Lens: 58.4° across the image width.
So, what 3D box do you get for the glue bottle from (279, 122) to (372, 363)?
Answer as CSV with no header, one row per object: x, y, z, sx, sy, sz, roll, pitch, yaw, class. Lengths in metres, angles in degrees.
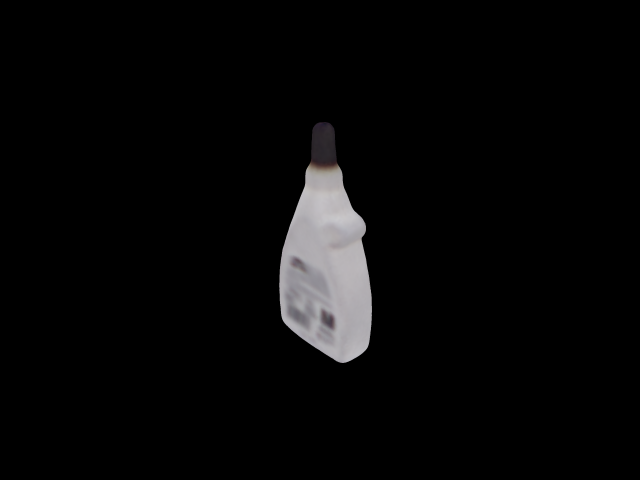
0.004,0.001,0.400,0.037,0.173,0.077,-27,41,-35,glue bottle
